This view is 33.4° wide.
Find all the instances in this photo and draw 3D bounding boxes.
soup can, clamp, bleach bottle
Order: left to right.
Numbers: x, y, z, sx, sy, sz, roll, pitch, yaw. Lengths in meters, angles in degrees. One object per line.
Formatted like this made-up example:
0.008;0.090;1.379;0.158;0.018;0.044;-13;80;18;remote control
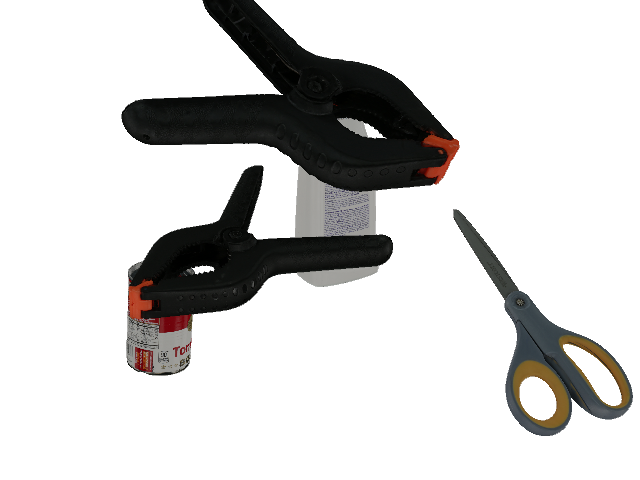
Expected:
-0.165;0.079;1.097;0.068;0.102;0.068;5;21;-2;soup can
-0.070;0.004;0.847;0.209;0.036;0.165;-22;41;-33;clamp
-0.015;-0.066;0.561;0.171;0.120;0.039;28;-29;8;clamp
0.023;-0.075;1.214;0.102;0.251;0.068;-14;31;-31;bleach bottle

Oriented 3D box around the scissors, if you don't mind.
0.137;0.063;0.783;0.096;0.202;0.016;-34;-27;-24;scissors
